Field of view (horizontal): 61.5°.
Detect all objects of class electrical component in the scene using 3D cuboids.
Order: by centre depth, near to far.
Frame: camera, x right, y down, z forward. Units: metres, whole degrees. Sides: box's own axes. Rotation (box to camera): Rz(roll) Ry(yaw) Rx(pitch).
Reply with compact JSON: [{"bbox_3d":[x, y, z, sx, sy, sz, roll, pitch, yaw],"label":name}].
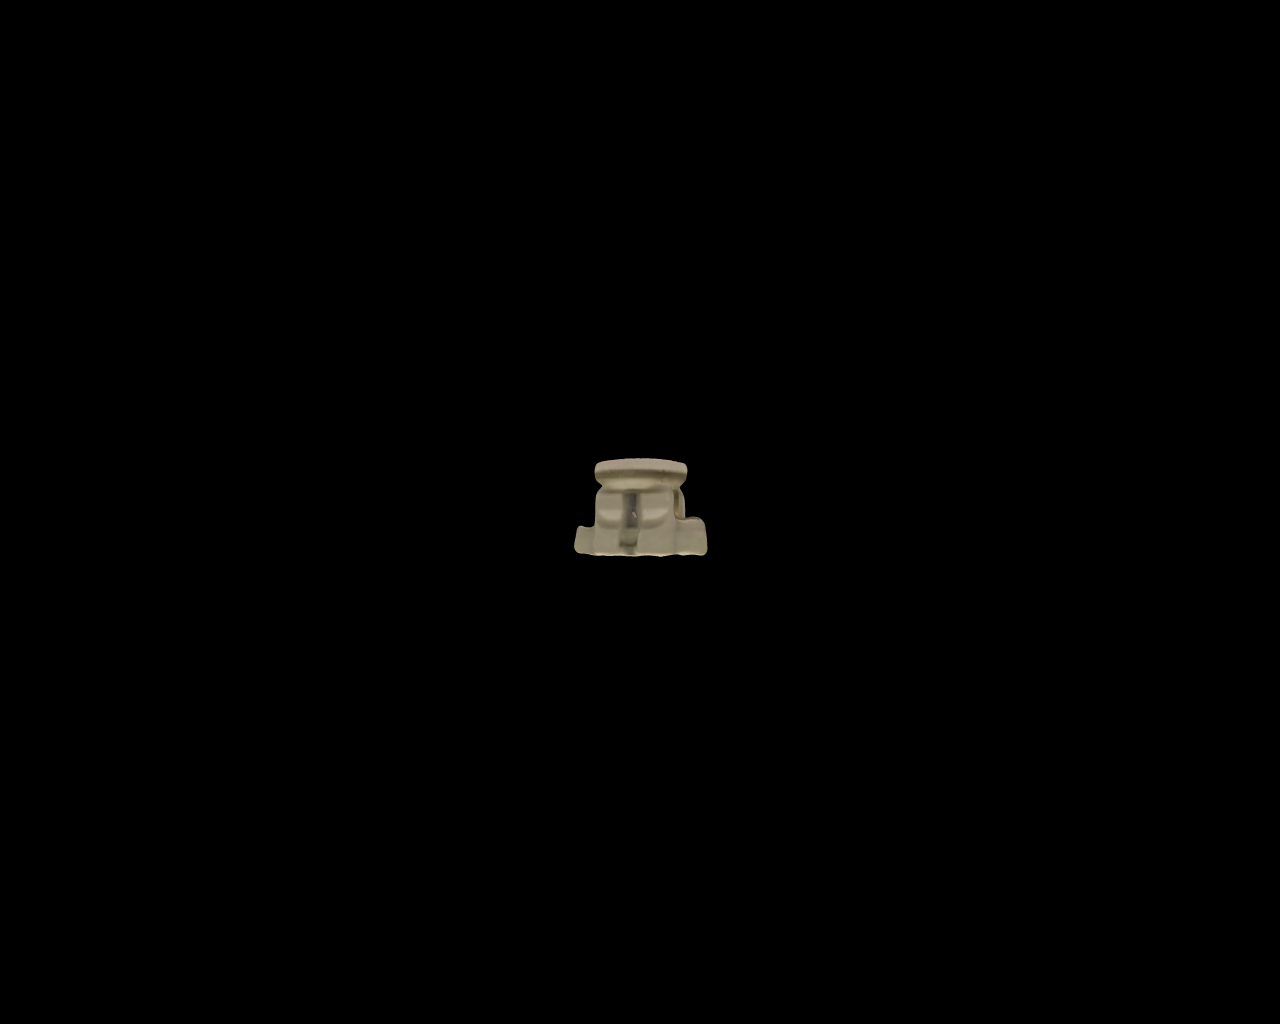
[{"bbox_3d":[0.001,-0.003,0.650,0.078,0.057,0.058,-1,-4,15],"label":"electrical component"}]
